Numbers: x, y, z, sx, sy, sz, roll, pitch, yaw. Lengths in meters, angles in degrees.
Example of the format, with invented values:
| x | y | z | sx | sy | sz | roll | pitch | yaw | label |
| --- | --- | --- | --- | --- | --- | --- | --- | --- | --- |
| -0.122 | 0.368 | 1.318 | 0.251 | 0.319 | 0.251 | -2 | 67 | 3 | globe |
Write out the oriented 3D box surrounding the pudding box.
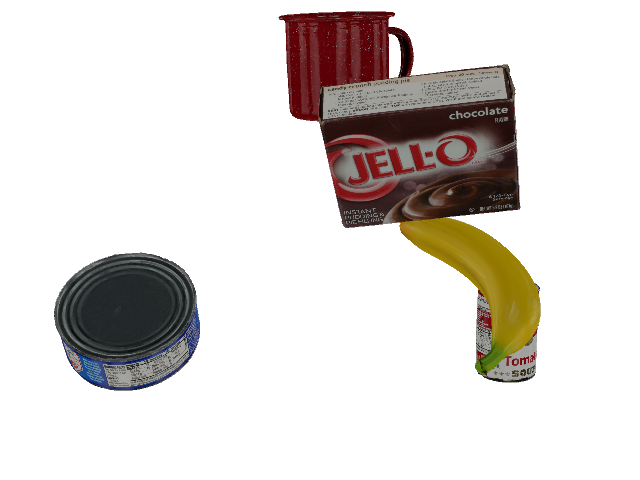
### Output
| x | y | z | sx | sy | sz | roll | pitch | yaw | label |
| --- | --- | --- | --- | --- | --- | --- | --- | --- | --- |
| 0.060 | -0.055 | 0.637 | 0.113 | 0.039 | 0.090 | -8 | -42 | 7 | pudding box |

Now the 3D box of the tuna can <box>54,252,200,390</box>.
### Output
| x | y | z | sx | sy | sz | roll | pitch | yaw | label |
| --- | --- | --- | --- | --- | --- | --- | --- | --- | --- |
| -0.117 | 0.049 | 0.654 | 0.086 | 0.086 | 0.034 | 0 | -44 | 2 | tuna can |

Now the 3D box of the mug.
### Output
| x | y | z | sx | sy | sz | roll | pitch | yaw | label |
| --- | --- | --- | --- | --- | --- | --- | --- | --- | --- |
| 0.024 | -0.143 | 0.865 | 0.117 | 0.081 | 0.093 | -10 | 17 | -30 | mug |

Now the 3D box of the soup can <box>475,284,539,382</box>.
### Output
| x | y | z | sx | sy | sz | roll | pitch | yaw | label |
| --- | --- | --- | --- | --- | --- | --- | --- | --- | --- |
| 0.208 | 0.100 | 1.194 | 0.068 | 0.102 | 0.068 | -1 | 14 | 0 | soup can |

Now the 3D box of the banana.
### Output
| x | y | z | sx | sy | sz | roll | pitch | yaw | label |
| --- | --- | --- | --- | --- | --- | --- | --- | --- | --- |
| 0.120 | 0.026 | 0.814 | 0.069 | 0.037 | 0.198 | -7 | 32 | -11 | banana |
